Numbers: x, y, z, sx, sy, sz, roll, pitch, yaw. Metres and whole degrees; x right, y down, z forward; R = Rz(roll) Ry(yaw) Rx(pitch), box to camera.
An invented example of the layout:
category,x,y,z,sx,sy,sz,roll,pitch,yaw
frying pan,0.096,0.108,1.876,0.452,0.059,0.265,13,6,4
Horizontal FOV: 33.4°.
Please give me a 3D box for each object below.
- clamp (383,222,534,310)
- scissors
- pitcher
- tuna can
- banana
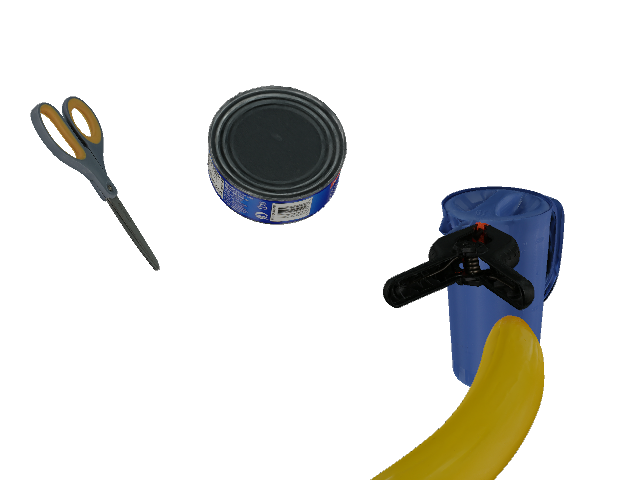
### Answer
category,x,y,z,sx,sy,sz,roll,pitch,yaw
clamp,0.136,0.022,0.909,0.120,0.039,0.171,9,24,23
scissors,-0.218,-0.067,1.093,0.016,0.201,0.096,-26,27,27
pitcher,0.228,0.058,1.339,0.149,0.243,0.145,1,21,12
tuna can,-0.028,-0.053,0.669,0.086,0.086,0.034,0,-30,-7
banana,0.071,0.096,0.553,0.070,0.037,0.197,22,41,37
